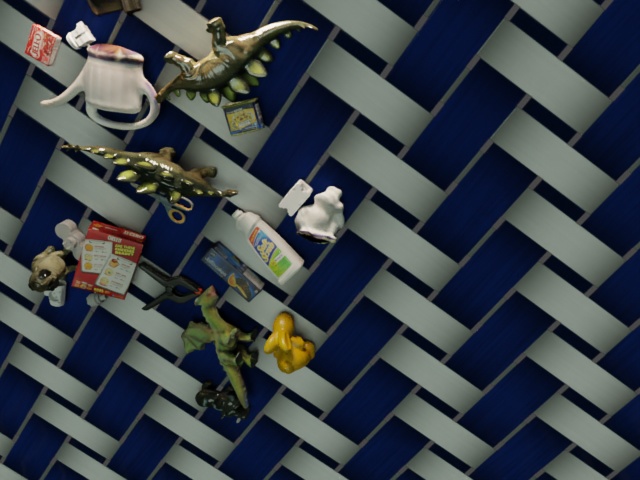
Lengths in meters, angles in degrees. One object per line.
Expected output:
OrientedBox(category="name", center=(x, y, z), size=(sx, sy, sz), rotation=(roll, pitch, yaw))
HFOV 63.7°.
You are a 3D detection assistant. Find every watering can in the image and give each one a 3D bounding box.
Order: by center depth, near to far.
OrientedBox(category="watering can", center=(-0.605, -0.425, 1.412), size=(0.348, 0.105, 0.221), rotation=(12, 110, 3))

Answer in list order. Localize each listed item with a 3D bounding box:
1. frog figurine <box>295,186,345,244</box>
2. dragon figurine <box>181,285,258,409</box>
OrientedBox(category="frog figurine", center=(0.004, -0.074, 1.461), size=(0.137, 0.121, 0.161), rotation=(11, 75, 14))
OrientedBox(category="dragon figurine", center=(-0.333, 0.345, 1.656), size=(0.243, 0.123, 0.405), rotation=(10, 108, 21))
